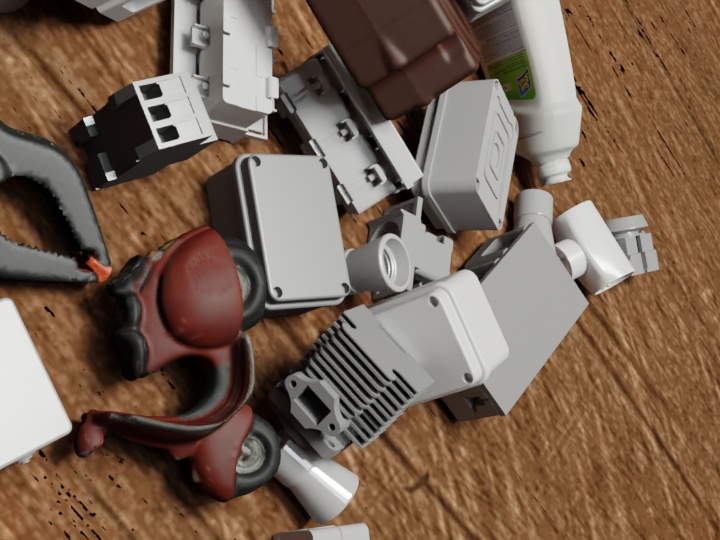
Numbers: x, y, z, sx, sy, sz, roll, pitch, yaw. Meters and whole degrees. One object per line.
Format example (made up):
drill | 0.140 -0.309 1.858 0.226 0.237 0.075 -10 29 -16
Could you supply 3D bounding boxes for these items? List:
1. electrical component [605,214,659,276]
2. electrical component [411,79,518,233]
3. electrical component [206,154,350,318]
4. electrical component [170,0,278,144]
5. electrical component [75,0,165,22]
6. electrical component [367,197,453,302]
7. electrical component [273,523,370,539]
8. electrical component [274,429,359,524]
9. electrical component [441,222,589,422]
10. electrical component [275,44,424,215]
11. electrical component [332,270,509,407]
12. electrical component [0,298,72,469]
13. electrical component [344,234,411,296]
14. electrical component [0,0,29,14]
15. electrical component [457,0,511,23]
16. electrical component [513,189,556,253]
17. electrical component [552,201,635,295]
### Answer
electrical component | 0.256 -0.023 1.035 0.066 0.048 0.055 -10 91 -40
electrical component | 0.088 -0.095 0.900 0.078 0.057 0.113 51 45 -52
electrical component | -0.059 -0.025 0.779 0.078 0.057 0.113 -3 78 -39
electrical component | -0.096 -0.164 0.788 0.079 0.063 0.121 10 71 -36
electrical component | -0.192 -0.265 0.708 0.105 0.060 0.186 -40 107 -84
electrical component | 0.039 -0.012 0.864 0.064 0.042 0.081 24 63 -35
electrical component | -0.027 0.222 0.735 0.056 0.050 0.089 3 75 -38
electrical component | -0.039 0.141 0.757 0.065 0.044 0.044 44 54 -14
electrical component | 0.111 0.043 0.889 0.089 0.062 0.150 54 52 -12
electrical component | -0.013 -0.107 0.831 0.063 0.079 0.121 -34 99 -10
electrical component | 0.041 0.056 0.792 0.057 0.113 0.078 -28 95 -56
electrical component | -0.230 0.075 0.620 0.100 0.048 0.099 -27 94 -40
electrical component | 0.000 0.000 0.812 0.044 0.065 0.044 25 60 -52
electrical component | -0.257 -0.201 0.665 0.138 0.074 0.052 -5 80 -39
electrical component | 0.112 -0.280 0.893 0.109 0.056 0.108 -30 92 -6
electrical component | 0.155 -0.039 0.963 0.044 0.044 0.065 25 58 -30
electrical component | 0.198 -0.013 0.984 0.079 0.044 0.077 -25 77 -20
